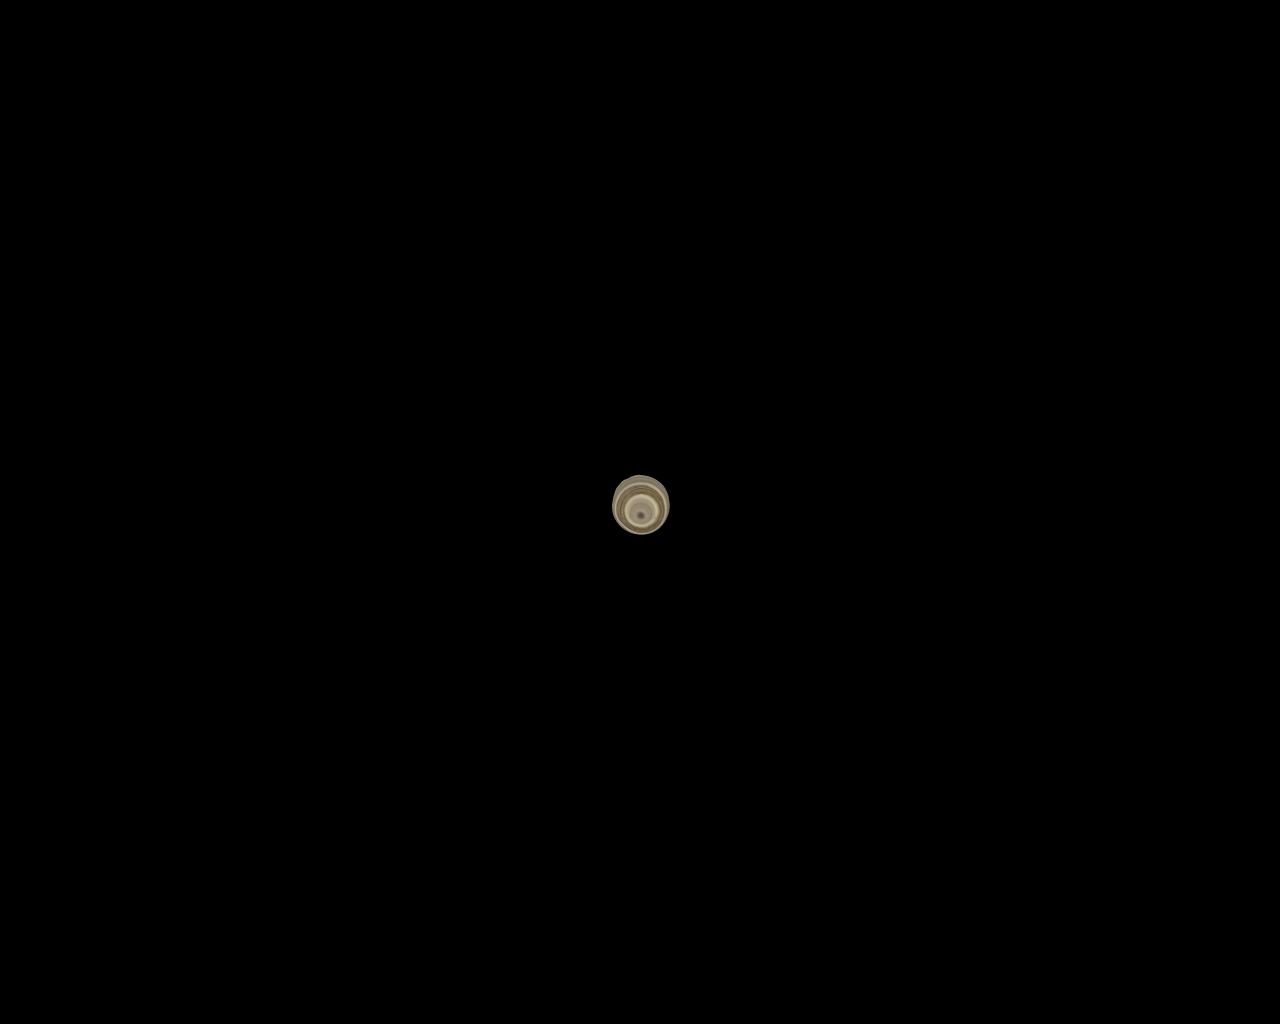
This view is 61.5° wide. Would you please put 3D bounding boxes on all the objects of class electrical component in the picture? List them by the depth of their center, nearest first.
[{"bbox_3d":[0.001,-0.003,0.650,0.035,0.035,0.061,0,9,0],"label":"electrical component"}]
